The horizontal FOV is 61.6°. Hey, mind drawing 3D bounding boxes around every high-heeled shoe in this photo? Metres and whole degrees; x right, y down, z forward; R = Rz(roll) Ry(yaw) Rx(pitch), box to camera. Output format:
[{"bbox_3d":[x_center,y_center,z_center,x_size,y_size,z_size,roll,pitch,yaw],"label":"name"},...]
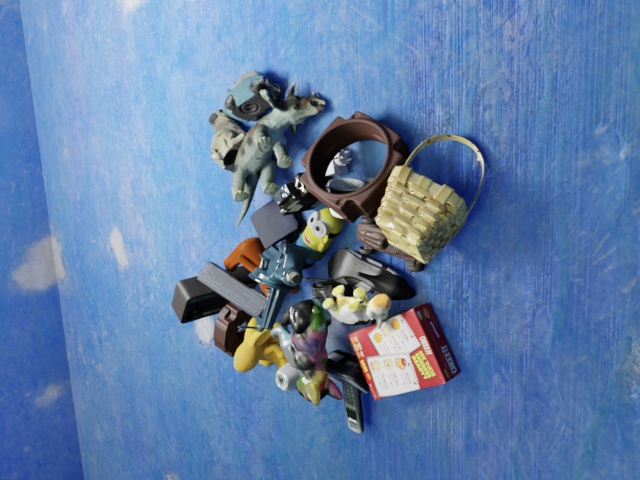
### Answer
[{"bbox_3d":[0.114,0.083,1.246,0.086,0.145,0.249,-69,19,1],"label":"high-heeled shoe"}]

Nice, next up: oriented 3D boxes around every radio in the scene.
[{"bbox_3d":[-0.308,0.156,1.555,0.073,0.229,0.131,54,136,27],"label":"radio"}]

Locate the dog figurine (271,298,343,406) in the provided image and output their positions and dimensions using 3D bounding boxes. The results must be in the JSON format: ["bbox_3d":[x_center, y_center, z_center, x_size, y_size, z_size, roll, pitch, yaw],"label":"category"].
[{"bbox_3d":[-0.013,0.270,1.251,0.191,0.108,0.219,-54,52,36],"label":"dog figurine"}]

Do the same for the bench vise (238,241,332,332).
[{"bbox_3d":[-0.104,0.119,1.305,0.224,0.129,0.240,25,98,54],"label":"bench vise"}]

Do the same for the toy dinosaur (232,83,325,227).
[{"bbox_3d":[-0.149,-0.223,1.354,0.404,0.131,0.192,-46,37,39],"label":"toy dinosaur"}]

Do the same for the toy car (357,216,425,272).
[{"bbox_3d":[0.153,0.006,1.176,0.202,0.053,0.089,20,116,40],"label":"toy car"}]

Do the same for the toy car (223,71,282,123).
[{"bbox_3d":[-0.178,-0.384,1.394,0.162,0.109,0.103,-29,60,36],"label":"toy car"}]

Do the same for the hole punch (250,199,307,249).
[{"bbox_3d":[-0.110,-0.046,1.409,0.116,0.092,0.142,-43,64,38],"label":"hole punch"}]

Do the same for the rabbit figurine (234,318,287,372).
[{"bbox_3d":[-0.158,0.301,1.474,0.122,0.173,0.162,25,120,44],"label":"rabbit figurine"}]

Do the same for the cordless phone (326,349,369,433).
[{"bbox_3d":[0.059,0.379,1.336,0.147,0.089,0.184,8,109,44],"label":"cordless phone"}]

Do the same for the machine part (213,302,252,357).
[{"bbox_3d":[-0.221,0.248,1.532,0.056,0.179,0.179,26,117,39],"label":"machine part"}]

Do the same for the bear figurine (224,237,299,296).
[{"bbox_3d":[-0.157,0.092,1.470,0.196,0.120,0.132,56,136,14],"label":"bear figurine"}]

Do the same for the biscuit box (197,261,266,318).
[{"bbox_3d":[-0.232,0.135,1.453,0.203,0.059,0.063,33,83,6],"label":"biscuit box"}]

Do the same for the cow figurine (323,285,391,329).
[{"bbox_3d":[0.096,0.156,1.179,0.168,0.068,0.098,1,137,46],"label":"cow figurine"}]

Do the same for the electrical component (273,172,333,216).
[{"bbox_3d":[-0.043,-0.113,1.290,0.115,0.134,0.058,-41,71,40],"label":"electrical component"}]

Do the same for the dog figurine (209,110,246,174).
[{"bbox_3d":[-0.268,-0.281,1.463,0.191,0.172,0.121,41,115,23],"label":"dog figurine"}]

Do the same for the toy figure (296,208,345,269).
[{"bbox_3d":[-0.005,-0.007,1.315,0.082,0.089,0.180,39,136,12],"label":"toy figure"}]

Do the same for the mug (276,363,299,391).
[{"bbox_3d":[-0.057,0.366,1.431,0.110,0.107,0.080,28,119,41],"label":"mug"}]

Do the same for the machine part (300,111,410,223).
[{"bbox_3d":[0.072,-0.156,1.129,0.202,0.087,0.201,40,89,31],"label":"machine part"}]

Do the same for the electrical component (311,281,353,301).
[{"bbox_3d":[0.043,0.122,1.297,0.119,0.075,0.047,-5,96,50],"label":"electrical component"}]
